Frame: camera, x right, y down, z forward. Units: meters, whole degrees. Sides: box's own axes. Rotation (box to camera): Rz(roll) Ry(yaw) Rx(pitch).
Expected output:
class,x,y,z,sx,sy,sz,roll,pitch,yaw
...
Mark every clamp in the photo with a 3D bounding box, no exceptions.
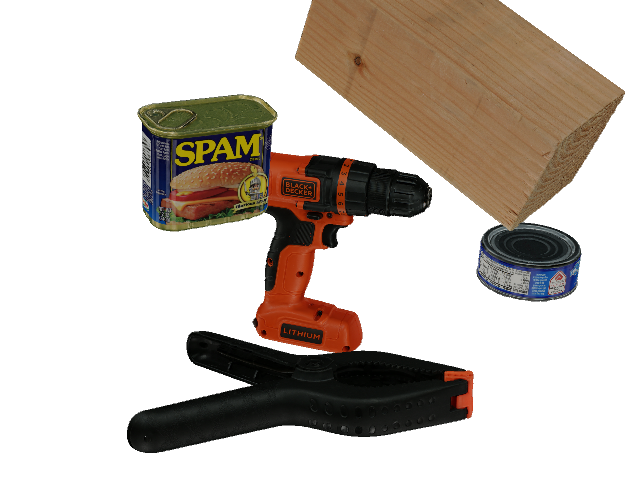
class,x,y,z,sx,sy,sz,roll,pitch,yaw
clamp,-0.009,0.093,0.693,0.210,0.036,0.164,-1,15,0

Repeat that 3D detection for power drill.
class,x,y,z,sx,sy,sz,roll,pitch,yaw
power drill,0.009,0.011,1.016,0.185,0.188,0.057,10,20,16

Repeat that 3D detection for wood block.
class,x,y,z,sx,sy,sz,roll,pitch,yaw
wood block,0.093,-0.116,0.751,0.206,0.091,0.090,41,50,18

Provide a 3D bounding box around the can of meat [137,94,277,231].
class,x,y,z,sx,sy,sz,roll,pitch,yaw
can of meat,-0.087,-0.059,0.817,0.101,0.084,0.057,-10,32,-25

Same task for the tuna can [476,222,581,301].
class,x,y,z,sx,sy,sz,roll,pitch,yaw
tuna can,0.177,0.017,0.907,0.086,0.034,0.086,2,26,-1
